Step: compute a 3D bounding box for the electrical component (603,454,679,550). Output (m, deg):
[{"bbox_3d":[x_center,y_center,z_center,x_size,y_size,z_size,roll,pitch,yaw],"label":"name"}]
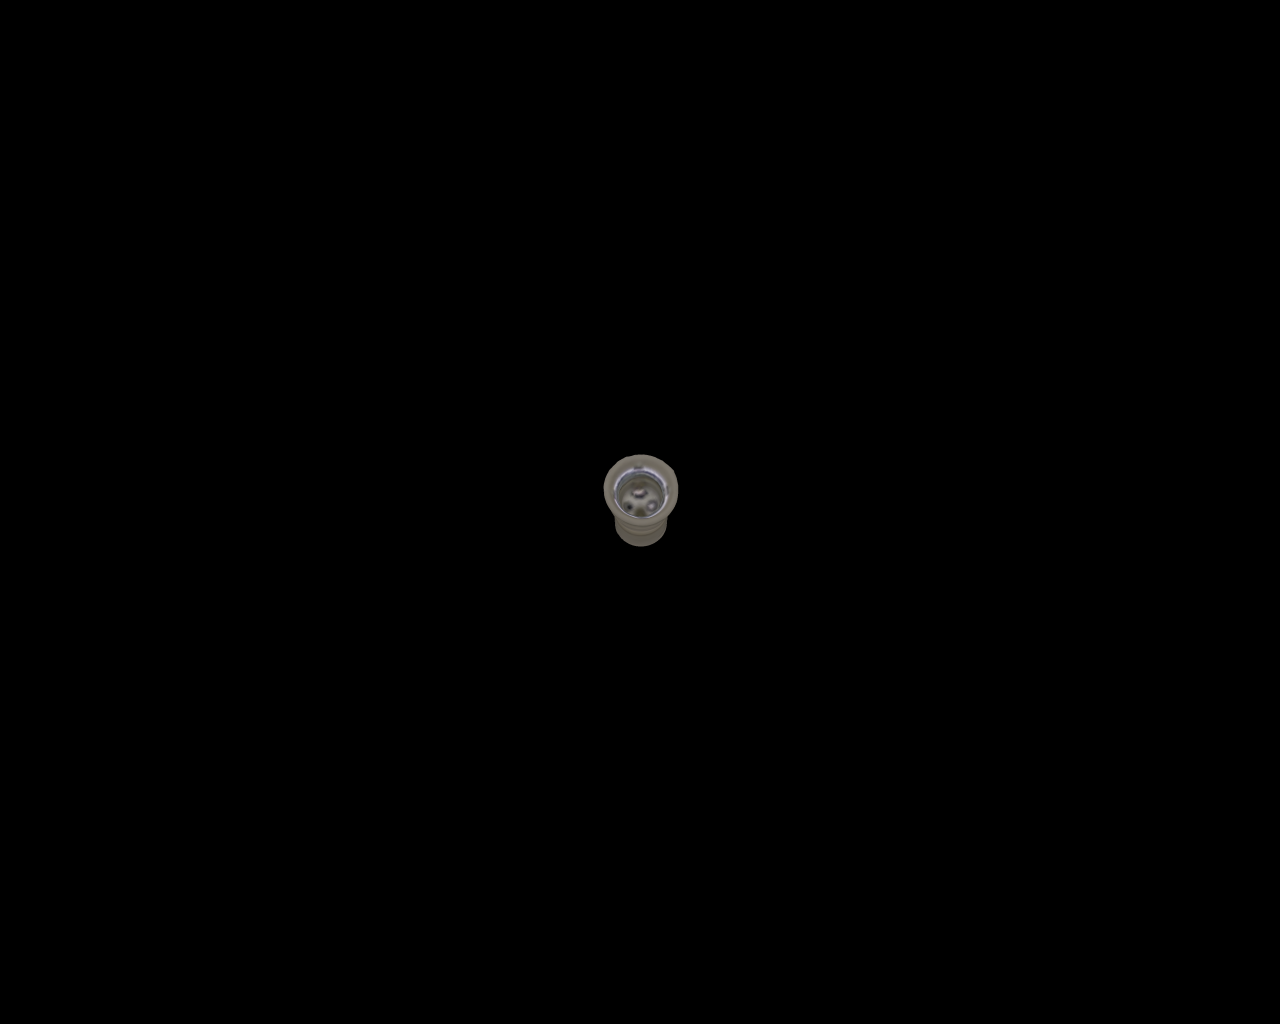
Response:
[{"bbox_3d":[0.001,-0.003,0.650,0.044,0.044,0.065,0,-21,0],"label":"electrical component"}]
